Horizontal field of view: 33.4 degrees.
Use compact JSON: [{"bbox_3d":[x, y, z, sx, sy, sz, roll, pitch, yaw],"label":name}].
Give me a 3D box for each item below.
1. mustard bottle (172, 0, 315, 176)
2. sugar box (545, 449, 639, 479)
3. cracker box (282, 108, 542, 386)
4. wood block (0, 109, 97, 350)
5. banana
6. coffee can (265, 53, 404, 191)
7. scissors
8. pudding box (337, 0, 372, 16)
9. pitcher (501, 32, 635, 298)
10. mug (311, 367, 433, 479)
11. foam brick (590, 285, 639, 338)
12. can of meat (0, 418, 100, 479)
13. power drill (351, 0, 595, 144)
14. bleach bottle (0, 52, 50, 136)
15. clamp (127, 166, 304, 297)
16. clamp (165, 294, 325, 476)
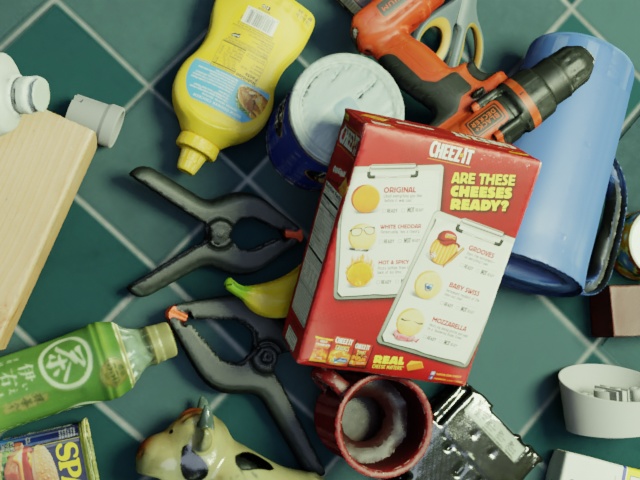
[{"bbox_3d":[-0.086,-0.149,1.015,0.096,0.058,0.191,27,79,-7],"label":"mustard bottle"},{"bbox_3d":[0.308,0.273,1.058,0.176,0.048,0.093,16,81,-6],"label":"sugar box"},{"bbox_3d":[0.074,0.009,0.915,0.164,0.072,0.214,10,106,-20],"label":"cracker box"},{"bbox_3d":[-0.281,-0.014,0.946,0.090,0.090,0.206,23,81,-8],"label":"wood block"},{"bbox_3d":[-0.005,0.019,1.004,0.197,0.037,0.069,-39,126,-35],"label":"banana"},{"bbox_3d":[0.010,-0.105,0.987,0.102,0.140,0.103,1,84,-11],"label":"coffee can"},{"bbox_3d":[0.134,-0.249,1.056,0.096,0.016,0.202,-4,103,-31],"label":"scissors"},{"bbox_3d":[0.076,-0.260,1.068,0.090,0.039,0.113,44,79,-6],"label":"pudding box"},{"bbox_3d":[0.231,-0.069,1.042,0.145,0.149,0.243,15,76,21],"label":"pitcher"},{"bbox_3d":[0.035,0.156,0.968,0.117,0.082,0.093,42,76,-13],"label":"mug"},{"bbox_3d":[0.318,0.071,1.077,0.078,0.051,0.053,-2,86,-11],"label":"foam brick"},{"bbox_3d":[-0.240,0.217,0.948,0.084,0.057,0.102,-11,86,-10],"label":"can of meat"},{"bbox_3d":[0.132,-0.167,0.989,0.184,0.057,0.188,-36,72,-3],"label":"power drill"},{"bbox_3d":[-0.345,-0.132,0.903,0.251,0.068,0.102,3,82,16],"label":"bleach bottle"},{"bbox_3d":[-0.103,-0.016,1.005,0.171,0.039,0.120,-8,102,-17],"label":"clamp"},{"bbox_3d":[-0.052,0.121,1.005,0.209,0.036,0.164,20,80,-13],"label":"clamp"}]
